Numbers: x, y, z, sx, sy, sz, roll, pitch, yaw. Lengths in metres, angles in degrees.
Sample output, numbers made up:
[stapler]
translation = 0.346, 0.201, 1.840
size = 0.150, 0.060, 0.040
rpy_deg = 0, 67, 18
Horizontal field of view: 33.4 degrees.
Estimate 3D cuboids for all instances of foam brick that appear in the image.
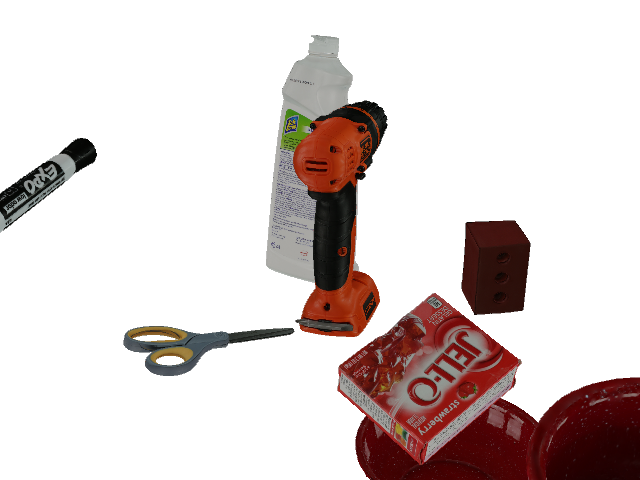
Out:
[foam brick]
translation = 0.172, 0.026, 1.053
size = 0.053, 0.078, 0.051
rpy_deg = -4, 28, -7

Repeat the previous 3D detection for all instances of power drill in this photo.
[power drill]
translation = 0.021, -0.023, 0.940
size = 0.057, 0.188, 0.184
rpy_deg = 4, 19, 18

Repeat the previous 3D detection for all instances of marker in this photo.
[marker]
translation = -0.175, -0.034, 0.656
size = 0.020, 0.020, 0.121
rpy_deg = 0, 28, 24

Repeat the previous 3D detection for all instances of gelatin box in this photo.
[gelatin box]
translation = 0.066, 0.082, 0.653
size = 0.089, 0.030, 0.073
rpy_deg = -34, 58, -27

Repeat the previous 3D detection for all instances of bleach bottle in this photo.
[bleach bottle]
translation = 0.000, -0.086, 1.119
size = 0.103, 0.251, 0.067
rpy_deg = 15, 16, 34

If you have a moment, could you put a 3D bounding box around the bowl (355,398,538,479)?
[bowl]
translation = 0.108, 0.189, 0.876
size = 0.162, 0.055, 0.162
rpy_deg = 1, 30, 0

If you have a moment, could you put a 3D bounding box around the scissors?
[scissors]
translation = -0.117, 0.121, 1.188
size = 0.201, 0.016, 0.096
rpy_deg = 3, 26, -16

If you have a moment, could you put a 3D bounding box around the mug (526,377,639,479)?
[mug]
translation = 0.127, 0.110, 0.372
size = 0.117, 0.081, 0.093
rpy_deg = 5, 37, 8
